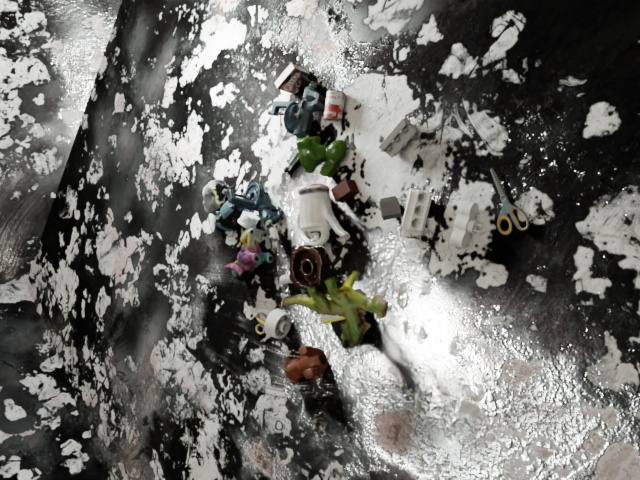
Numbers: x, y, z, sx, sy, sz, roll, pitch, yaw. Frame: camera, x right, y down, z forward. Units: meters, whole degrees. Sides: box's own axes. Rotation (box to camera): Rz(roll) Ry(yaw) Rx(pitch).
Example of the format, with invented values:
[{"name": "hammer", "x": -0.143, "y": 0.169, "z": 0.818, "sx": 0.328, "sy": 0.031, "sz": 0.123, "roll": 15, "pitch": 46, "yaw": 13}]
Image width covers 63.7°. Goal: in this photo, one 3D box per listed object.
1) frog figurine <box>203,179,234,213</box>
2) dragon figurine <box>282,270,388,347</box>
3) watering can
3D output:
[{"name": "frog figurine", "x": -0.470, "y": -0.193, "z": 2.257, "sx": 0.158, "sy": 0.121, "sz": 0.140, "roll": -18, "pitch": 44, "yaw": 48}, {"name": "dragon figurine", "x": 0.059, "y": 0.245, "z": 1.729, "sx": 0.405, "sy": 0.123, "sz": 0.244, "roll": -28, "pitch": 80, "yaw": 35}, {"name": "watering can", "x": 0.006, "y": -0.092, "z": 1.822, "sx": 0.346, "sy": 0.104, "sz": 0.225, "roll": -5, "pitch": 87, "yaw": 59}]
